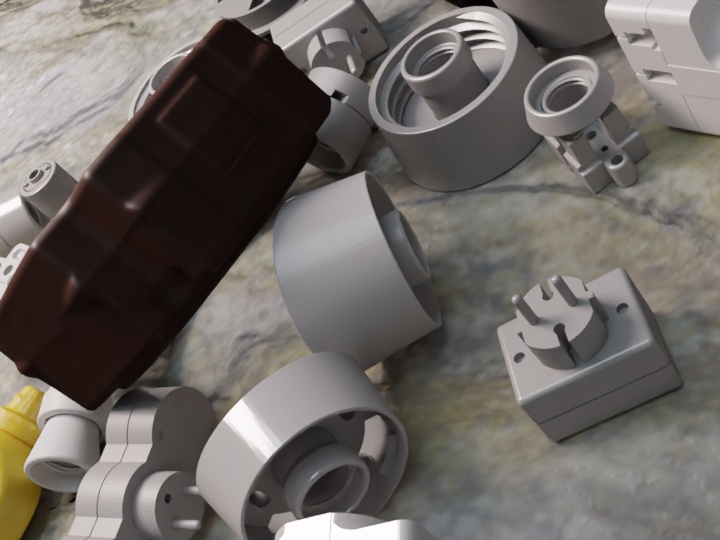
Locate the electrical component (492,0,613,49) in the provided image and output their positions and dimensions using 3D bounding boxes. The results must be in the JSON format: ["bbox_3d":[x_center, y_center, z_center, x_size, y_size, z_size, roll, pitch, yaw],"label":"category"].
[{"bbox_3d":[0.130,-0.180,0.639,0.108,0.060,0.108,-22,45,23],"label":"electrical component"}]

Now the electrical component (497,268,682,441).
[{"bbox_3d":[0.093,0.028,0.477,0.066,0.076,0.047,-28,42,17],"label":"electrical component"}]

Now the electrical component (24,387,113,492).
[{"bbox_3d":[-0.176,0.101,0.655,0.045,0.045,0.055,-19,46,25],"label":"electrical component"}]

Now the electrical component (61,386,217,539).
[{"bbox_3d":[-0.109,0.126,0.573,0.074,0.052,0.138,-7,51,35],"label":"electrical component"}]

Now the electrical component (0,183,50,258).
[{"bbox_3d":[-0.268,-0.037,0.841,0.047,0.055,0.055,-27,43,13],"label":"electrical component"}]

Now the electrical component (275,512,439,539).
[{"bbox_3d":[-0.035,0.161,0.444,0.186,0.105,0.060,-19,46,25],"label":"electrical component"}]

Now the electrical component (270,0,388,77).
[{"bbox_3d":[-0.018,-0.151,0.743,0.066,0.047,0.076,-31,42,14],"label":"electrical component"}]

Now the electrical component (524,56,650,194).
[{"bbox_3d":[0.117,-0.079,0.567,0.048,0.055,0.066,-38,41,6],"label":"electrical component"}]

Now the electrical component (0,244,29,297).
[{"bbox_3d":[-0.238,0.030,0.755,0.058,0.057,0.078,17,67,45],"label":"electrical component"}]

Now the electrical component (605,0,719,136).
[{"bbox_3d":[0.170,-0.111,0.525,0.056,0.089,0.050,21,71,47],"label":"electrical component"}]

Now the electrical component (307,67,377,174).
[{"bbox_3d":[-0.018,-0.094,0.690,0.055,0.055,0.047,10,67,43],"label":"electrical component"}]

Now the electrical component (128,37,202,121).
[{"bbox_3d":[-0.121,-0.125,0.793,0.108,0.060,0.108,-22,45,23],"label":"electrical component"}]

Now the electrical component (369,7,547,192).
[{"bbox_3d":[0.056,-0.107,0.636,0.108,0.060,0.108,-22,45,23],"label":"electrical component"}]

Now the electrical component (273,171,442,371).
[{"bbox_3d":[0.000,0.000,0.562,0.064,0.099,0.099,-25,43,11],"label":"electrical component"}]

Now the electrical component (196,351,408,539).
[{"bbox_3d":[-0.028,0.087,0.512,0.099,0.099,0.064,-45,47,-2],"label":"electrical component"}]

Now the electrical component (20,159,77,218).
[{"bbox_3d":[-0.221,-0.052,0.806,0.044,0.065,0.044,-21,45,23],"label":"electrical component"}]
